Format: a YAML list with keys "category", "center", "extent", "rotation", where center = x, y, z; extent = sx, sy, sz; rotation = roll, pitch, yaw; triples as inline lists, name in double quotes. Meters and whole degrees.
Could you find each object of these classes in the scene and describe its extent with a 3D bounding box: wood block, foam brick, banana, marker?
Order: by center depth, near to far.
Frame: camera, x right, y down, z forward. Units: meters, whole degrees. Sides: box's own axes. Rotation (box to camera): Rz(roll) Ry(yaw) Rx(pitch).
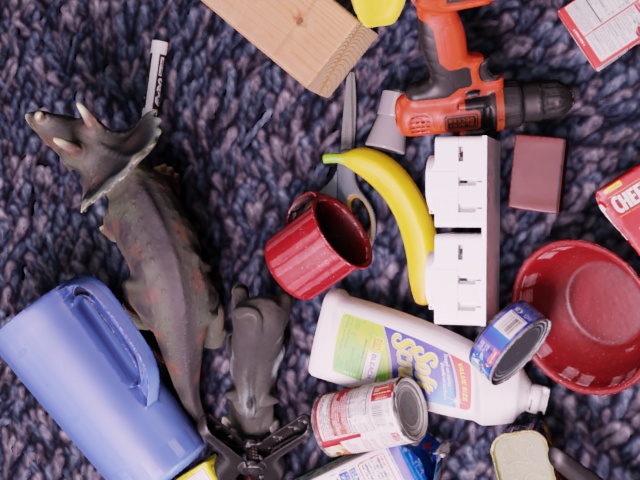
- category: "foam brick"
  center: [0.226, -0.067, 1.101]
  extent: [0.051, 0.053, 0.078]
  rotation: [6, 92, 16]
- category: "banana"
  center: [0.084, -0.027, 1.151]
  extent: [0.070, 0.037, 0.198]
  rotation: [-34, 87, 19]
- category: "wood block"
  center: [-0.051, -0.257, 1.159]
  extent: [0.206, 0.090, 0.091]
  rotation: [42, 101, 12]
- category: "marker"
  center: [-0.195, -0.171, 1.241]
  extent: [0.020, 0.020, 0.121]
  rotation: [11, 95, 16]

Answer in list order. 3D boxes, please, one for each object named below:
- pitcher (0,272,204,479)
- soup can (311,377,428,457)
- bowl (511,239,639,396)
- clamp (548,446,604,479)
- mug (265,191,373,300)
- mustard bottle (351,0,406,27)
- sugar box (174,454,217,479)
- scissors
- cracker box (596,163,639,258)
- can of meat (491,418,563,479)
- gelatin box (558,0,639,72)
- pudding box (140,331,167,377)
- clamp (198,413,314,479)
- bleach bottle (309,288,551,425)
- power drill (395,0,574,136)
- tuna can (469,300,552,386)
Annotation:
- category: "pitcher"
  center: [-0.233, 0.160, 1.165]
  extent: [0.145, 0.149, 0.243]
  rotation: [-38, 88, -5]
- category: "soup can"
  center: [0.051, 0.182, 1.100]
  extent: [0.102, 0.068, 0.068]
  rotation: [-17, 87, 31]
- category: "bowl"
  center: [0.274, 0.071, 1.069]
  extent: [0.162, 0.055, 0.162]
  rotation: [17, 116, 39]
- category: "clamp"
  center: [0.314, 0.269, 1.065]
  extent: [0.164, 0.036, 0.210]
  rotation: [-12, 97, -14]
- category: "mug"
  center: [-0.008, 0.001, 1.144]
  extent: [0.082, 0.093, 0.117]
  rotation: [-36, 55, 27]
- category: "mustard bottle"
  center: [0.041, -0.315, 1.111]
  extent: [0.058, 0.096, 0.191]
  rotation: [-10, 49, -6]
- category: "sugar box"
  center: [-0.112, 0.344, 1.220]
  extent: [0.093, 0.048, 0.176]
  rotation: [-35, 86, 15]
- category: "scissors"
  center: [0.013, -0.078, 1.184]
  extent: [0.096, 0.016, 0.202]
  rotation: [-12, 88, 17]
- category: "cracker box"
  center: [0.344, 0.028, 1.010]
  extent: [0.072, 0.164, 0.214]
  rotation: [-34, 83, 13]
- category: "can of meat"
  center: [0.216, 0.239, 1.096]
  extent: [0.057, 0.083, 0.102]
  rotation: [-14, 87, 16]
- category: "gelatin box"
  center: [0.300, -0.227, 1.085]
  extent: [0.089, 0.030, 0.073]
  rotation: [-34, 81, 15]
- category: "pudding box"
  center: [-0.244, 0.142, 1.255]
  extent: [0.113, 0.039, 0.090]
  rotation: [42, 102, 11]
- category: "clamp"
  center: [-0.064, 0.232, 1.157]
  extent: [0.120, 0.171, 0.039]
  rotation: [1, 55, 3]
- category: "bleach bottle"
  center: [0.120, 0.130, 1.135]
  extent: [0.251, 0.068, 0.102]
  rotation: [14, 96, 14]
- category: "power drill"
  center: [0.161, -0.187, 1.059]
  extent: [0.184, 0.057, 0.187]
  rotation: [-7, 130, 3]
- category: "tuna can"
  center: [0.189, 0.102, 1.062]
  extent: [0.034, 0.086, 0.086]
  rotation: [43, 103, 27]
